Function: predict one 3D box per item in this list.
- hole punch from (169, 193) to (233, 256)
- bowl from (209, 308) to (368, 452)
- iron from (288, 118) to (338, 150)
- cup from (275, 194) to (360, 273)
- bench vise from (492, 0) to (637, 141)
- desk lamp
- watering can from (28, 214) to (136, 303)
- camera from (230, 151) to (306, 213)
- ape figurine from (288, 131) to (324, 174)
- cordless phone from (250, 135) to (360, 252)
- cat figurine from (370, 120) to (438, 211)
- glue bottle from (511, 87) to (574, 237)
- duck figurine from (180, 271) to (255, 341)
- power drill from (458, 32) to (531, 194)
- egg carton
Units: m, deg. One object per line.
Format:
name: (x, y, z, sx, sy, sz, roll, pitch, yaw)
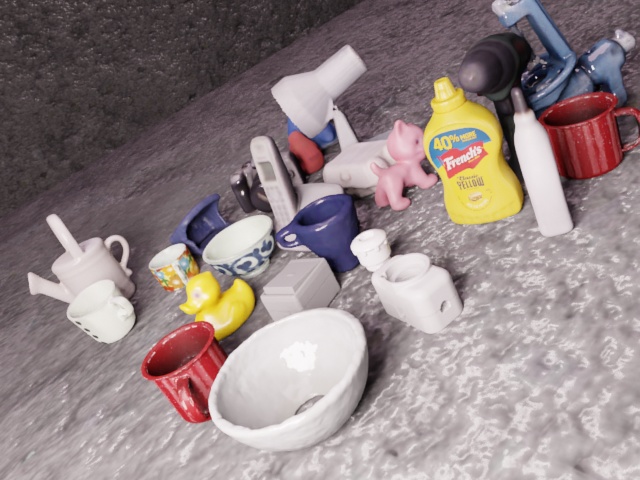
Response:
hole punch: (-0.232, -0.028, 1.086, 0.100, 0.091, 0.109, -3, 34, 42)
bowl: (-0.019, 0.146, 0.560, 0.167, 0.075, 0.167, -22, 25, 11)
iron: (-0.039, -0.283, 1.326, 0.118, 0.142, 0.258, -25, 25, 5)
cup: (0.007, 0.003, 0.786, 0.117, 0.095, 0.091, -24, 25, 6)
bench vise: (0.337, -0.268, 0.832, 0.207, 0.220, 0.121, -32, 25, -10)
desk lamp: (0.040, -0.243, 1.086, 0.203, 0.214, 0.118, -23, 25, 9)
watering can: (-0.432, 0.043, 1.024, 0.100, 0.194, 0.173, -3, 34, 42)
camera: (-0.113, -0.112, 1.120, 0.143, 0.101, 0.137, -20, 26, 16)
ape figurine: (-0.035, -0.187, 1.196, 0.078, 0.092, 0.076, -35, 26, -16)
cordless phone: (-0.033, -0.074, 0.866, 0.147, 0.185, 0.094, -1, 36, 44)
cat figurine: (0.126, -0.127, 0.892, 0.128, 0.118, 0.067, -40, 28, -25)
glue bottle: (0.243, -0.092, 0.642, 0.037, 0.173, 0.078, -16, 27, 22)
duck figurine: (-0.147, 0.082, 0.796, 0.105, 0.086, 0.077, -41, 28, -27)
power drill: (0.246, -0.169, 0.746, 0.075, 0.209, 0.230, -10, 30, 32)
egg carton: (0.077, -0.120, 0.985, 0.149, 0.069, 0.107, 2, 38, 47)
